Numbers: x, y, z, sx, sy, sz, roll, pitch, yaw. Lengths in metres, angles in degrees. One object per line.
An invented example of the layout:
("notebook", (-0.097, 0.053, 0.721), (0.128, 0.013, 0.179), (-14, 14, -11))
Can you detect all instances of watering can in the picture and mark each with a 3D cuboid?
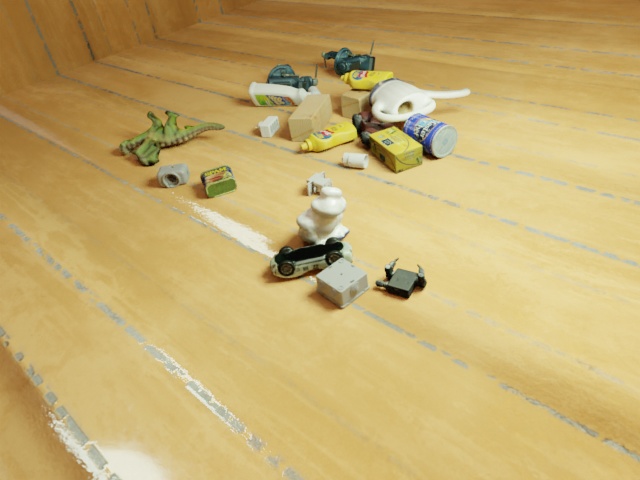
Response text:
("watering can", (0.314, -0.478, 1.743), (0.350, 0.101, 0.228), (-22, 43, -19))

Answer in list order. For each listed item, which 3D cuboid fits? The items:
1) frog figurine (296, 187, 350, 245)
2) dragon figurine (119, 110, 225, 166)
("frog figurine", (0.004, -0.065, 1.284), (0.138, 0.156, 0.125), (-22, 36, -15))
("dragon figurine", (-0.567, -0.355, 1.887), (0.411, 0.119, 0.248), (6, 56, 24))
